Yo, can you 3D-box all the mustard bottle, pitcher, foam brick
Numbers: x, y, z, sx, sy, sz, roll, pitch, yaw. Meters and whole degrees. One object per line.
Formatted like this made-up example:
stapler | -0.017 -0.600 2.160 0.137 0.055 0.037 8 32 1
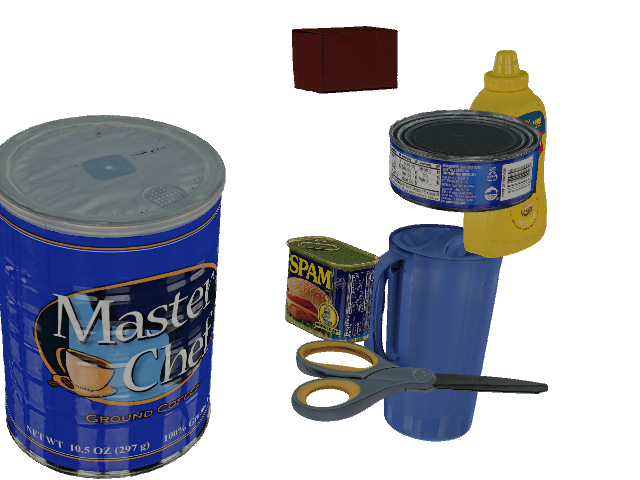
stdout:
mustard bottle | 0.177 -0.086 1.020 0.096 0.192 0.058 -20 27 -36
pitcher | 0.128 0.110 1.257 0.149 0.243 0.145 7 18 9
foam brick | 0.021 -0.156 0.917 0.078 0.051 0.053 -8 18 -28

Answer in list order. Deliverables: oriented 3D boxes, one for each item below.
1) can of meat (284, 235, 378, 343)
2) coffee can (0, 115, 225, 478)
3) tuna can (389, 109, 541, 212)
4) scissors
can of meat | 0.008 0.049 1.071 0.057 0.084 0.102 -8 19 -37
coffee can | -0.100 0.025 0.505 0.102 0.140 0.103 5 31 -3
tuna can | 0.082 -0.046 0.611 0.086 0.034 0.086 0 24 0
scissors | 0.065 0.119 0.829 0.202 0.016 0.096 11 37 25
